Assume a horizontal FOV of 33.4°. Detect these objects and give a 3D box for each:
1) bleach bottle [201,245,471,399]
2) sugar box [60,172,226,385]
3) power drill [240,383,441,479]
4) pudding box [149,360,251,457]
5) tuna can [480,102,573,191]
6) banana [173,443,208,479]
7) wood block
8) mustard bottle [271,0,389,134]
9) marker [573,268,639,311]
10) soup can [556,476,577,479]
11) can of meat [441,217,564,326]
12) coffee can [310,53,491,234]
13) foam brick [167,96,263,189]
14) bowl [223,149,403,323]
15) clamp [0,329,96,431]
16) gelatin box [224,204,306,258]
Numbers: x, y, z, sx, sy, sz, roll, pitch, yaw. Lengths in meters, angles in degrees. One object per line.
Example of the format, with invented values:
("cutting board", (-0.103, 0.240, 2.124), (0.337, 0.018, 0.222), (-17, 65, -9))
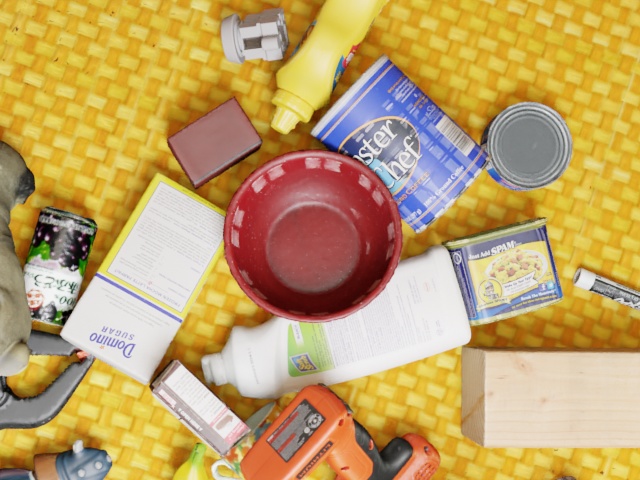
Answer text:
("bleach bottle", (0.010, 0.085, 1.013), (0.250, 0.068, 0.102), (-15, 83, -3))
("sugar box", (-0.156, 0.036, 0.994), (0.093, 0.048, 0.176), (30, 77, -3))
("power drill", (0.009, 0.226, 0.963), (0.184, 0.057, 0.187), (-50, 135, -6))
("pudding box", (-0.112, 0.151, 0.972), (0.090, 0.113, 0.039), (43, 80, -3))
("tuna can", (0.202, -0.091, 1.052), (0.086, 0.034, 0.086), (0, 88, -6))
("banana", (-0.084, 0.280, 0.996), (0.037, 0.070, 0.198), (-39, 100, -39))
("wood block", (0.246, 0.148, 1.018), (0.206, 0.091, 0.090), (1, 88, -6))
("mustard bottle", (0.009, -0.185, 1.005), (0.058, 0.096, 0.191), (31, 85, -4))
("marker", (0.311, 0.058, 1.064), (0.121, 0.020, 0.020), (21, 86, -4))
("soup can", (0.247, 0.289, 1.024), (0.068, 0.068, 0.102), (-36, 92, -6))
("can of meat", (0.178, 0.030, 1.034), (0.102, 0.057, 0.084), (-14, 91, -5))
("coffee can", (0.076, -0.090, 1.005), (0.140, 0.103, 0.103), (43, 84, -3))
("foam brick", (-0.100, -0.091, 1.013), (0.078, 0.053, 0.051), (-33, 91, -7))
("bowl", (-0.006, 0.001, 0.977), (0.162, 0.055, 0.162), (0, 76, 0))
("clamp", (-0.305, 0.151, 0.991), (0.210, 0.036, 0.164), (-15, 89, -9))
("gelatin box", (-0.038, 0.004, 1.026), (0.073, 0.030, 0.089), (38, 84, -2))
